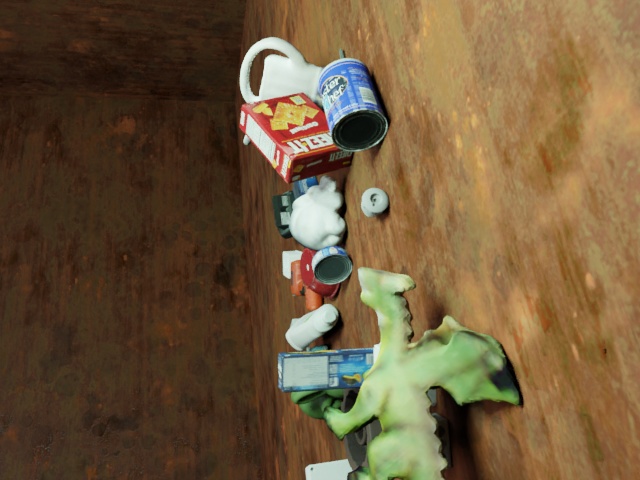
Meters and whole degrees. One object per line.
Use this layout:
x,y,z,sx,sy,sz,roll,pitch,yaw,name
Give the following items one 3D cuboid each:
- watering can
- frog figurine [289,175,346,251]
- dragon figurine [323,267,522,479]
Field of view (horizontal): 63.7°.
-0.090,-0.346,1.285,0.339,0.224,0.106,106,176,-54,watering can
0.004,-0.058,1.158,0.139,0.124,0.156,43,133,23,frog figurine
0.133,0.210,0.622,0.238,0.122,0.419,-53,48,32,dragon figurine
